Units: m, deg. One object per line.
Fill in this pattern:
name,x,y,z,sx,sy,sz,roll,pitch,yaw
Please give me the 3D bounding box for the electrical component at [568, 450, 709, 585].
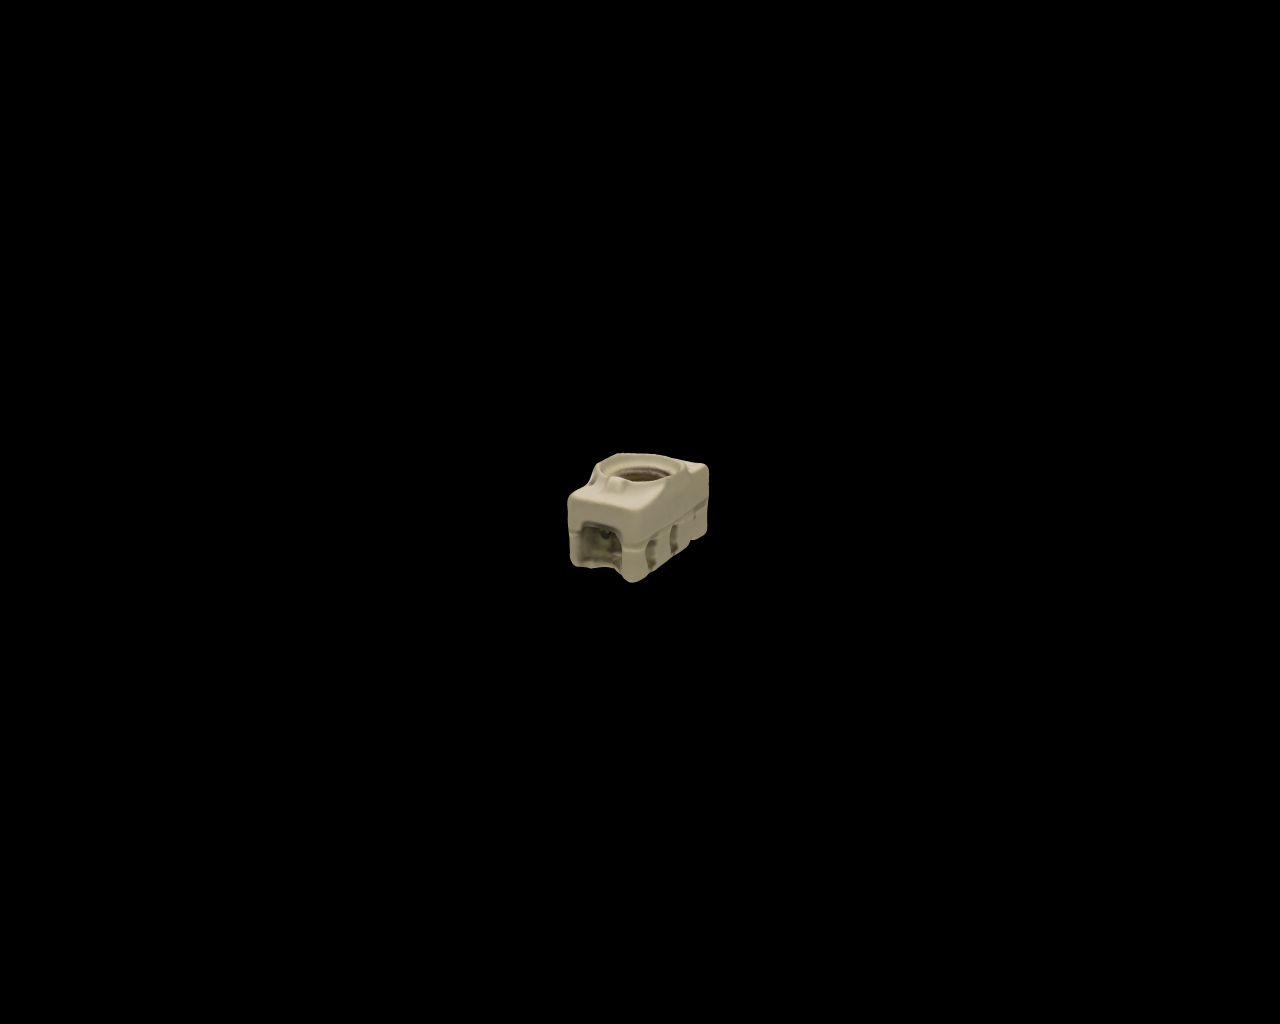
electrical component,0.001,-0.003,0.650,0.050,0.055,0.090,13,26,29
